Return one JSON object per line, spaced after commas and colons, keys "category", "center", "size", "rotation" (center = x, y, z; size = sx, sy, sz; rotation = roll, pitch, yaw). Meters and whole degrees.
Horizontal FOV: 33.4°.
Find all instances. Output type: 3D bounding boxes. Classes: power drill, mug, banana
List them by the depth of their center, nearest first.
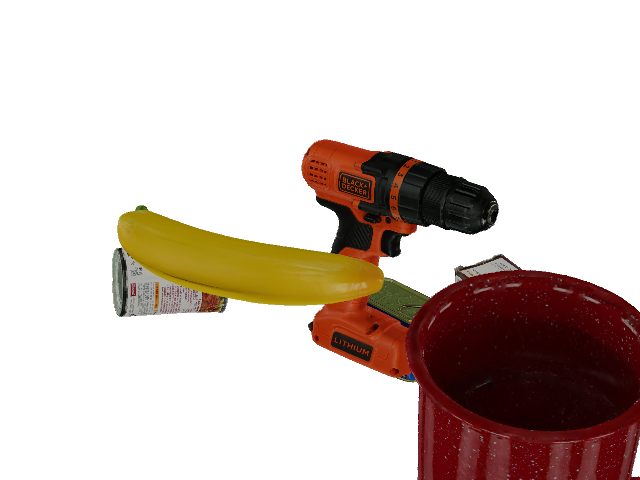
{"category": "mug", "center": [0.090, 0.072, 0.404], "size": [0.117, 0.081, 0.093], "rotation": [5, 36, 11]}
{"category": "banana", "center": [-0.060, 0.008, 0.674], "size": [0.198, 0.037, 0.069], "rotation": [16, 35, 27]}
{"category": "power drill", "center": [0.060, 0.017, 0.908], "size": [0.185, 0.188, 0.057], "rotation": [21, 26, 36]}

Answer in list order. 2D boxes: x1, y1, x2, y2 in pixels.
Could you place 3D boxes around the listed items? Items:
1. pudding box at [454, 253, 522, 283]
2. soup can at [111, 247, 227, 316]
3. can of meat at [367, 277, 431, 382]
{"category": "pudding box", "center": [0.120, 0.071, 0.621], "size": [0.039, 0.090, 0.114], "rotation": [-14, 27, -20]}
{"category": "soup can", "center": [-0.147, 0.039, 1.035], "size": [0.102, 0.068, 0.069], "rotation": [-2, 1, -20]}
{"category": "can of meat", "center": [0.087, 0.102, 1.204], "size": [0.102, 0.084, 0.057], "rotation": [26, 33, 35]}
